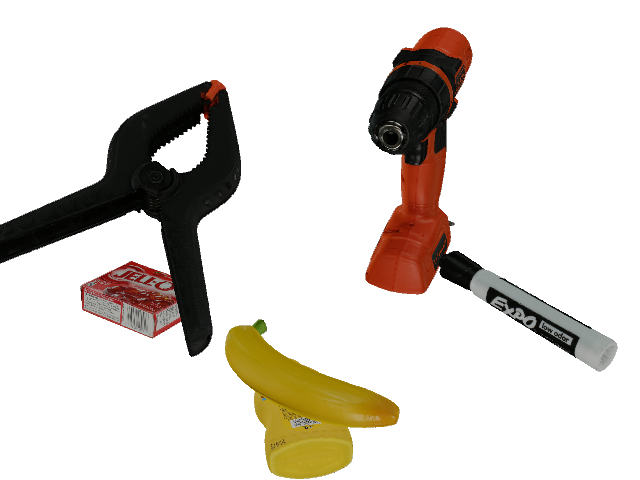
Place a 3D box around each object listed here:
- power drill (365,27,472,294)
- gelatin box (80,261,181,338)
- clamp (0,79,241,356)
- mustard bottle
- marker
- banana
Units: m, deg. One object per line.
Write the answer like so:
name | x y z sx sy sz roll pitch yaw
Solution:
power drill | 0.073 -0.055 0.829 0.057 0.188 0.184 14 33 15
gelatin box | -0.168 0.053 1.003 0.089 0.030 0.073 18 26 26
clamp | -0.106 -0.025 0.731 0.164 0.209 0.036 29 -32 9
mustard bottle | -0.028 0.196 1.248 0.096 0.058 0.192 -8 29 -9
marker | 0.115 0.037 0.614 0.020 0.020 0.121 0 25 -47
banana | -0.023 0.105 0.855 0.069 0.037 0.198 -23 32 -29
